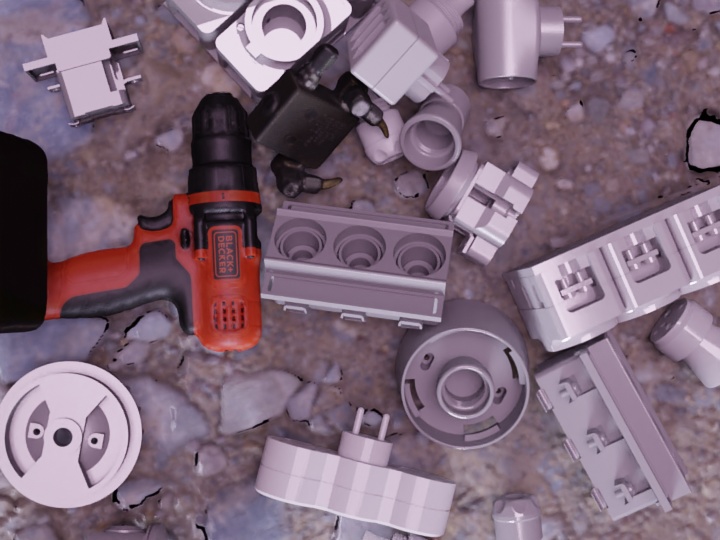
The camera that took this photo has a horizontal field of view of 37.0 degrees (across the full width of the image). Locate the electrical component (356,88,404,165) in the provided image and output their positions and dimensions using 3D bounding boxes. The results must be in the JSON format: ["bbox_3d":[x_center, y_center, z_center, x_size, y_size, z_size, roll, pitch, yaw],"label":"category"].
[{"bbox_3d":[0.012,-0.109,0.783,0.035,0.035,0.061,-24,87,-6],"label":"electrical component"}]

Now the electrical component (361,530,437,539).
[{"bbox_3d":[0.029,0.206,0.764,0.062,0.048,0.048,25,85,3],"label":"electrical component"}]

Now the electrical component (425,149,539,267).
[{"bbox_3d":[0.084,-0.050,0.776,0.057,0.058,0.078,31,85,-6],"label":"electrical component"}]

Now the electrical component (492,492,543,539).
[{"bbox_3d":[0.115,0.194,0.777,0.035,0.035,0.061,-7,90,-6],"label":"electrical component"}]

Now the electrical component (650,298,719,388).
[{"bbox_3d":[0.249,0.053,0.792,0.055,0.045,0.045,37,84,-2],"label":"electrical component"}]

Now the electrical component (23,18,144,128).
[{"bbox_3d":[-0.191,-0.138,0.761,0.081,0.042,0.063,-16,90,-6],"label":"electrical component"}]

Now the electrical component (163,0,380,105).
[{"bbox_3d":[-0.038,-0.221,0.771,0.186,0.060,0.105,-43,92,-6],"label":"electrical component"}]

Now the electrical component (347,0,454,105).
[{"bbox_3d":[0.035,-0.141,0.738,0.077,0.065,0.047,36,112,-22],"label":"electrical component"}]

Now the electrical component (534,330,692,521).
[{"bbox_3d":[0.179,0.111,0.772,0.063,0.079,0.121,-29,90,16],"label":"electrical component"}]

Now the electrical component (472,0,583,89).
[{"bbox_3d":[0.125,-0.175,0.792,0.079,0.044,0.077,-1,87,-6],"label":"electrical component"}]

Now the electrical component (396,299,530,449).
[{"bbox_3d":[0.075,0.076,0.774,0.099,0.064,0.099,1,103,2],"label":"electrical component"}]

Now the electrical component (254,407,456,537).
[{"bbox_3d":[0.001,0.135,0.760,0.138,0.052,0.073,15,85,-5],"label":"electrical component"}]

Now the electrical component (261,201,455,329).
[{"bbox_3d":[0.000,0.000,0.747,0.121,0.063,0.078,7,57,6],"label":"electrical component"}]

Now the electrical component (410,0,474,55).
[{"bbox_3d":[0.056,-0.181,0.787,0.062,0.043,0.043,-42,91,-7],"label":"electrical component"}]

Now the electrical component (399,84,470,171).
[{"bbox_3d":[0.057,-0.106,0.772,0.044,0.065,0.044,9,127,13],"label":"electrical component"}]

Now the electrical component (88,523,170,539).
[{"bbox_3d":[-0.157,0.212,0.727,0.051,0.080,0.080,1,87,-1],"label":"electrical component"}]

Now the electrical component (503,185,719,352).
[{"bbox_3d":[0.190,0.000,0.767,0.150,0.089,0.061,-23,89,-6],"label":"electrical component"}]
